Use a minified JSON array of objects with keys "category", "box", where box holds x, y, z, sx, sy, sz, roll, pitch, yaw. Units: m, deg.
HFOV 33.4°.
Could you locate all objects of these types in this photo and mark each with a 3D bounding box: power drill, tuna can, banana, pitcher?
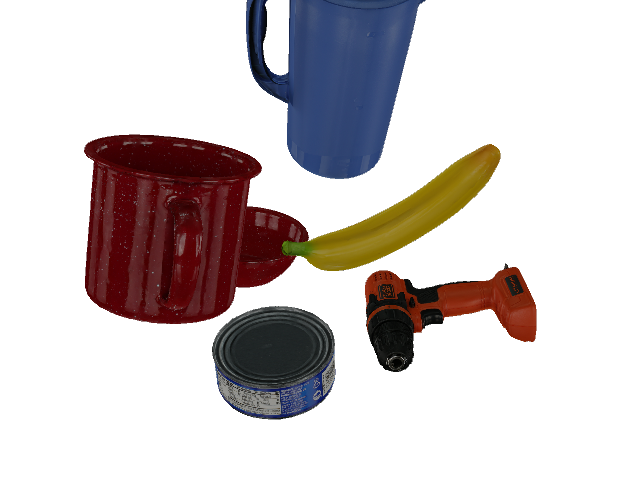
[{"category":"power drill","box":[0.144,0.085,1.207,0.187,0.057,0.184,-3,27,-1]},{"category":"tuna can","box":[-0.032,0.086,0.751,0.086,0.034,0.086,-2,35,1]},{"category":"banana","box":[0.067,-0.019,0.902,0.198,0.037,0.069,-27,-19,9]},{"category":"pitcher","box":[0.015,-0.183,1.107,0.149,0.243,0.144,31,51,21]}]

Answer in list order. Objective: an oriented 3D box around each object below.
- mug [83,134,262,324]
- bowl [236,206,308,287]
[{"category":"mug","box":[-0.079,-0.003,0.560,0.093,0.081,0.117,2,18,-20]},{"category":"bowl","box":[-0.097,0.013,1.319,0.162,0.055,0.162,4,25,-2]}]
